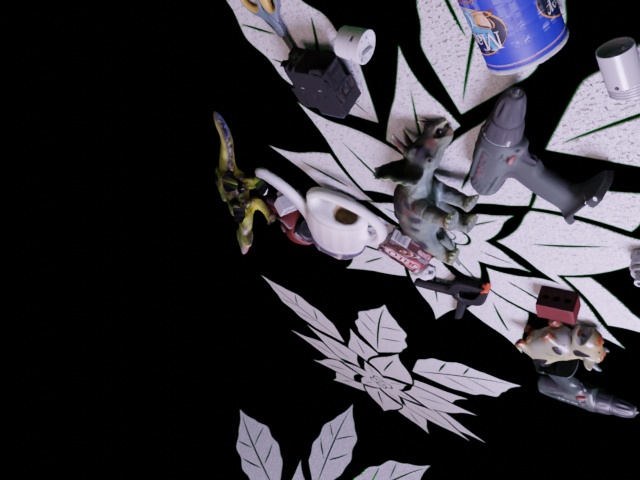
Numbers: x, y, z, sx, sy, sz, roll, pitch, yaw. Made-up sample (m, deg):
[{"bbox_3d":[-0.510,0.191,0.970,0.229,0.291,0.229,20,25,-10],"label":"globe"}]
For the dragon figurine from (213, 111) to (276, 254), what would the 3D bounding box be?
[{"bbox_3d":[-0.246,-0.149,1.407,0.123,0.405,0.243,-24,18,-27],"label":"dragon figurine"}]

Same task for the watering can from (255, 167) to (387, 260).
[{"bbox_3d":[0.004,-0.064,1.269,0.349,0.106,0.219,24,-27,16],"label":"watering can"}]
